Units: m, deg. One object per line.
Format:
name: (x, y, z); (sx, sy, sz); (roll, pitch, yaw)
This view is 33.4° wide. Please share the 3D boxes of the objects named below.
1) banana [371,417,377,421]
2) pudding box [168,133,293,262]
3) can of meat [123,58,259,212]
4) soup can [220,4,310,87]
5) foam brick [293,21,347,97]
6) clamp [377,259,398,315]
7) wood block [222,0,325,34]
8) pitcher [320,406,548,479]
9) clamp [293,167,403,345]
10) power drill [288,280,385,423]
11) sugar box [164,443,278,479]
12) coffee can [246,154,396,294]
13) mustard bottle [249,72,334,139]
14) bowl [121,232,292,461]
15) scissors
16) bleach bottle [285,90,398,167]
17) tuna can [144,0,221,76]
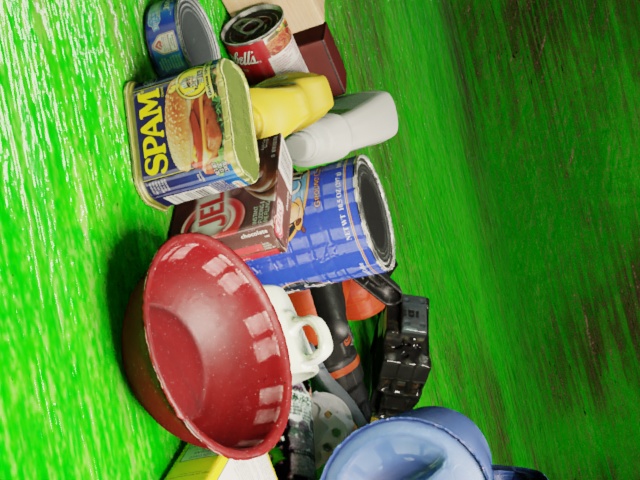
banana: (0.066, 0.235, 1.182); (0.197, 0.037, 0.069); (58, 24, -47)
pudding box: (-0.069, -0.029, 0.855); (0.113, 0.090, 0.039); (-86, 157, -48)
can of meat: (-0.097, -0.082, 0.817); (0.057, 0.084, 0.102); (31, 48, -67)
soup can: (-0.050, -0.178, 1.083); (0.068, 0.069, 0.102); (-85, 156, -47)
foam brick: (-0.004, -0.216, 1.298); (0.053, 0.051, 0.078); (-83, 153, -53)
clamp: (0.075, 0.070, 1.351); (0.171, 0.039, 0.120); (20, 52, -66)
wood block: (-0.073, -0.310, 1.073); (0.090, 0.091, 0.206); (-89, 158, -44)
pitcher: (0.095, 0.203, 0.886); (0.149, 0.145, 0.242); (42, 6, 11)
clamp: (-0.007, 0.001, 1.022); (0.210, 0.036, 0.164); (53, 24, -1)
power drill: (0.024, 0.087, 1.128); (0.187, 0.057, 0.184); (-64, 137, -66)
sugar box: (-0.075, 0.198, 0.729); (0.176, 0.048, 0.093); (-53, 127, -65)
coffee can: (-0.017, -0.007, 0.921); (0.102, 0.140, 0.103); (-14, 90, -74)
mustard bottle: (-0.053, -0.113, 0.966); (0.191, 0.096, 0.058); (-46, 122, -71)
bowl: (-0.086, 0.078, 0.737); (0.162, 0.055, 0.162); (40, 38, -43)
scissors: (-0.012, 0.121, 1.033); (0.202, 0.016, 0.096); (56, -24, 7)
bleach bottle: (0.010, -0.122, 1.217); (0.250, 0.103, 0.068); (-34, 113, -65)
tuna can: (-0.116, -0.164, 0.909); (0.086, 0.034, 0.086); (-14, 90, -74)
